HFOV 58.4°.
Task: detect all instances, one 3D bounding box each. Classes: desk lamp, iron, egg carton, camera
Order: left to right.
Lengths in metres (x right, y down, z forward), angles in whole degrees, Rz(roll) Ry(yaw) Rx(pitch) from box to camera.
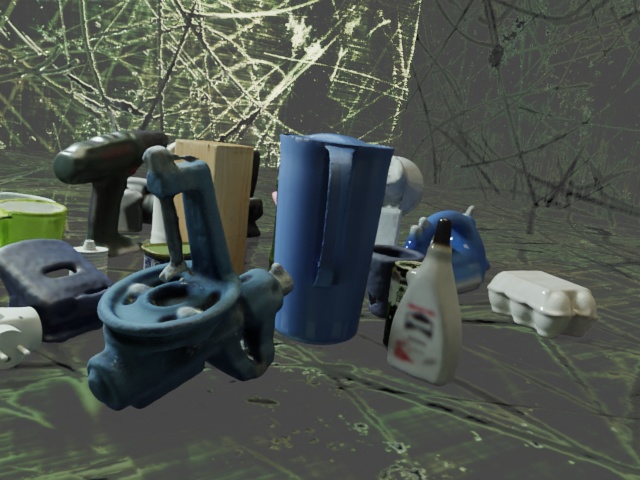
[{"bbox_3d":[-0.362,-0.075,1.187,0.137,0.101,0.143,6,11,-6],"label":"camera"},{"bbox_3d":[0.130,-0.057,1.106,0.117,0.213,0.203,9,11,12],"label":"desk lamp"},{"bbox_3d":[0.198,0.014,0.973,0.118,0.141,0.259,16,14,39],"label":"iron"},{"bbox_3d":[0.327,0.091,0.848,0.107,0.069,0.150,1,12,-26],"label":"egg carton"}]

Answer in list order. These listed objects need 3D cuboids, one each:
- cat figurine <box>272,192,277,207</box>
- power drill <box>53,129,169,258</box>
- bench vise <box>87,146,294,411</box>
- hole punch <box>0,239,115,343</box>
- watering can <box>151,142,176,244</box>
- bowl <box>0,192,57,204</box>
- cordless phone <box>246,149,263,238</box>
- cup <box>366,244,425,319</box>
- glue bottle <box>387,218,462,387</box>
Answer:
[{"bbox_3d":[-0.058,-0.070,1.303,0.067,0.118,0.127,-2,14,-36],"label":"cat figurine"},{"bbox_3d":[-0.342,-0.083,0.964,0.075,0.208,0.230,11,12,21],"label":"power drill"},{"bbox_3d":[-0.112,0.026,0.524,0.121,0.220,0.208,11,12,21],"label":"bench vise"},{"bbox_3d":[-0.286,0.051,0.625,0.100,0.091,0.109,11,12,20],"label":"hole punch"},{"bbox_3d":[-0.246,-0.081,1.045,0.172,0.194,0.101,12,12,25],"label":"watering can"},{"bbox_3d":[-0.519,-0.029,0.930,0.167,0.075,0.167,7,11,-1],"label":"bowl"},{"bbox_3d":[-0.178,-0.098,1.198,0.094,0.185,0.148,11,12,20],"label":"cordless phone"},{"bbox_3d":[0.084,0.059,0.801,0.117,0.095,0.092,9,11,12],"label":"cup"},{"bbox_3d":[0.117,0.061,0.605,0.077,0.173,0.037,15,14,37],"label":"glue bottle"}]
